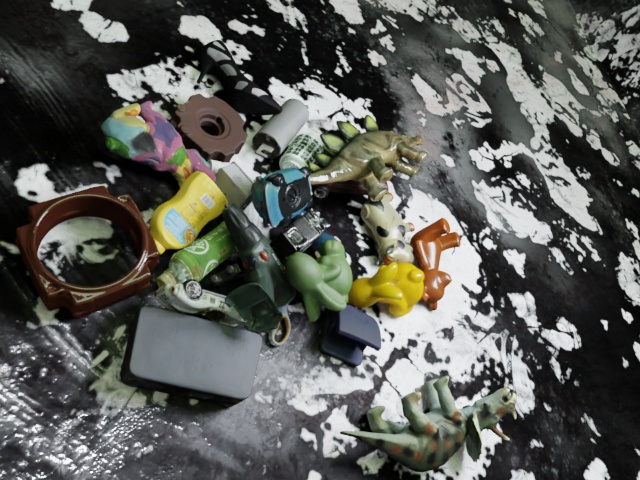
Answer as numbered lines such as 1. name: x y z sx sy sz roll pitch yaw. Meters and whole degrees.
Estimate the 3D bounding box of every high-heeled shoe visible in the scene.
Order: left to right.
1. high-heeled shoe: -0.189 -0.401 1.327 0.249 0.086 0.145 23 64 -2

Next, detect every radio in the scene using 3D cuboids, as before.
1. radio: -0.226 0.209 0.957 0.229 0.073 0.131 18 56 -20

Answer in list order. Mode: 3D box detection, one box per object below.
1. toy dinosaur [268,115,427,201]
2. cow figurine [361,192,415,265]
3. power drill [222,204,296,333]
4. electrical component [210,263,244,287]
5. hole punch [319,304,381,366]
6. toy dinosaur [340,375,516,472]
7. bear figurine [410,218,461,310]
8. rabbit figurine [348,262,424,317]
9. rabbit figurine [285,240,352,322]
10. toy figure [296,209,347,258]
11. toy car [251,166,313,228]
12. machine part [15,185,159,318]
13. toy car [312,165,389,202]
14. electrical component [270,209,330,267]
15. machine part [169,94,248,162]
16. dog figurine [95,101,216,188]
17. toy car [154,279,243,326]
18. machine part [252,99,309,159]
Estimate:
1. toy dinosaur: 0.095 -0.191 1.273 0.471 0.105 0.199 -27 63 -39
2. cow figurine: 0.168 -0.017 1.333 0.127 0.085 0.195 -18 70 -36
3. power drill: -0.127 0.061 1.012 0.231 0.086 0.207 58 8 -26
4. electrical component: -0.185 0.072 1.070 0.063 0.094 0.021 -31 82 -2
5. hole punch: 0.070 0.190 1.147 0.142 0.092 0.116 24 49 -14
6. toy dinosaur: 0.227 0.400 1.106 0.405 0.131 0.192 -15 71 -31
7. bear figurine: 0.290 0.064 1.335 0.120 0.132 0.196 40 35 -44
8. rabbit figurine: 0.143 0.115 1.213 0.173 0.162 0.122 -7 78 -16
9. rabbit figurine: -0.014 0.083 1.089 0.170 0.121 0.159 19 50 -59
10. toy figure: -0.003 -0.003 1.236 0.154 0.058 0.064 49 43 9
11. toy car: -0.088 -0.097 1.105 0.161 0.103 0.109 -39 129 -48
12. machine part: -0.402 0.016 0.938 0.201 0.087 0.201 -23 78 -32
13. toy car: 0.071 -0.143 1.329 0.202 0.053 0.089 4 46 -2
14. electrical component: -0.056 0.003 1.145 0.115 0.134 0.058 -36 85 -39
15. machine part: -0.253 -0.252 1.229 0.179 0.056 0.179 17 55 -25
16. dog figurine: -0.321 -0.169 1.092 0.219 0.108 0.191 45 23 -7
17. toy car: -0.208 0.119 0.993 0.201 0.074 0.056 24 59 -43
18. machine part: -0.095 -0.277 1.330 0.079 0.079 0.243 38 50 -7
